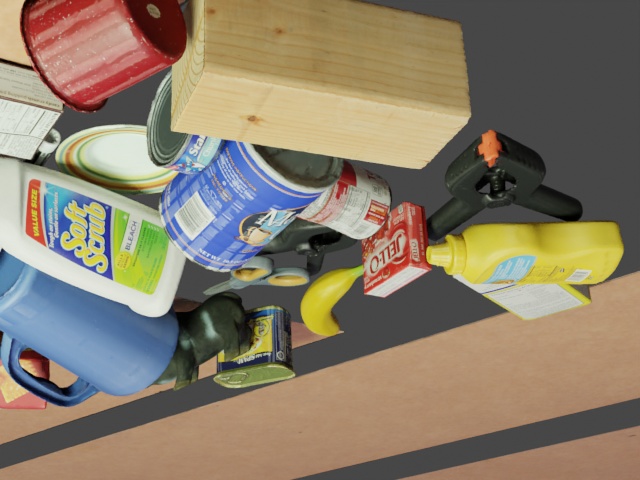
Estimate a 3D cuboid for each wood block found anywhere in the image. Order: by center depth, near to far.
[{"bbox_3d":[-0.001,-0.124,0.806,0.205,0.090,0.091,7,154,-20],"label":"wood block"}]

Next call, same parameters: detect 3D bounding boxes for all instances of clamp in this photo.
[{"bbox_3d":[0.183,-0.051,1.041,0.164,0.036,0.210,-6,159,4],"label":"clamp"},{"bbox_3d":[-0.007,0.001,1.136,0.120,0.039,0.172,12,159,-42],"label":"clamp"}]

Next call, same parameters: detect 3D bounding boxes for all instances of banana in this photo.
[{"bbox_3d":[0.010,0.080,1.306,0.069,0.037,0.198,3,154,-11],"label":"banana"}]

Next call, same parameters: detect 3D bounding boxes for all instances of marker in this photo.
[{"bbox_3d":[-0.267,-0.068,0.983,0.020,0.020,0.121,12,151,-28],"label":"marker"}]

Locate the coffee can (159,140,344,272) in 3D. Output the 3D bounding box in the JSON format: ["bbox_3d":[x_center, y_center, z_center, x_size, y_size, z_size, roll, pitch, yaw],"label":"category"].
[{"bbox_3d":[-0.061,-0.050,0.919,0.102,0.103,0.141,15,141,-33],"label":"coffee can"}]

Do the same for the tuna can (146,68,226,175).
[{"bbox_3d":[-0.106,-0.096,0.859,0.033,0.086,0.086,14,151,-34],"label":"tuna can"}]

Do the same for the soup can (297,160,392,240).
[{"bbox_3d":[0.010,-0.044,1.003,0.102,0.068,0.069,20,147,-40],"label":"soup can"}]

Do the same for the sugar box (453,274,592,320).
[{"bbox_3d":[0.234,0.040,1.234,0.093,0.048,0.176,-19,146,31],"label":"sugar box"}]

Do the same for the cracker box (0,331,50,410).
[{"bbox_3d":[-0.436,0.145,1.284,0.213,0.072,0.164,5,-171,-15],"label":"cracker box"}]

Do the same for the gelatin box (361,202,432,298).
[{"bbox_3d":[0.078,0.011,1.121,0.030,0.073,0.089,12,152,-28],"label":"gelatin box"}]

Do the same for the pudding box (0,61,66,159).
[{"bbox_3d":[-0.274,-0.110,0.870,0.113,0.039,0.090,10,152,-29],"label":"pudding box"}]

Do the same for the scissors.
[{"bbox_3d":[-0.072,0.048,1.213,0.096,0.016,0.202,8,165,-12],"label":"scissors"}]

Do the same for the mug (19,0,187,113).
[{"bbox_3d":[-0.153,-0.156,0.741,0.082,0.093,0.117,-21,114,24],"label":"mug"}]

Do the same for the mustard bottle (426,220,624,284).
[{"bbox_3d":[0.202,0.014,1.088,0.191,0.058,0.096,-1,159,-12],"label":"mustard bottle"}]

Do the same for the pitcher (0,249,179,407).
[{"bbox_3d":[-0.279,0.082,1.166,0.145,0.149,0.242,-11,151,25],"label":"pitcher"}]

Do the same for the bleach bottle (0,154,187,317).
[{"bbox_3d":[-0.238,-0.008,0.967,0.250,0.102,0.068,22,171,-41],"label":"bleach bottle"}]

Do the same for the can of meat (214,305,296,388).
[{"bbox_3d":[-0.084,0.136,1.362,0.102,0.084,0.057,-13,153,22],"label":"can of meat"}]
